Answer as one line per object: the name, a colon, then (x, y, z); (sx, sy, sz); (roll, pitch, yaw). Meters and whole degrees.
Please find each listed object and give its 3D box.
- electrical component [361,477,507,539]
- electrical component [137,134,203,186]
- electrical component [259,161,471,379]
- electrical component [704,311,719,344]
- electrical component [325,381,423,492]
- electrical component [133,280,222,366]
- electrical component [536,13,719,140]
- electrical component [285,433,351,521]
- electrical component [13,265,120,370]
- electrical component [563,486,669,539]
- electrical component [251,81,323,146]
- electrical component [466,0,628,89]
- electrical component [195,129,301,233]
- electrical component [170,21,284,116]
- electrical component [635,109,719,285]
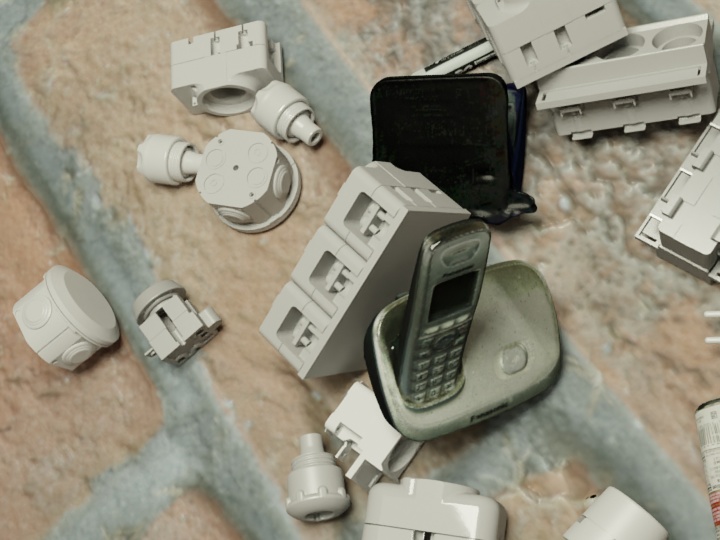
electrical component: (0.053, 0.181, 0.759); (0.095, 0.053, 0.059); (4, 73, 20)
electrical component: (-0.159, -0.094, 0.932); (0.062, 0.043, 0.043); (9, 75, 21)
electrical component: (0.000, 0.000, 0.792); (0.062, 0.089, 0.150); (43, 113, 26)
electrical component: (0.276, 0.038, 0.737); (0.076, 0.047, 0.083); (-2, 71, 18)
electrical component: (0.012, 0.119, 0.799); (0.064, 0.042, 0.081); (32, 79, 29)
electrical component: (-0.154, 0.042, 0.883); (0.066, 0.048, 0.055); (-40, 71, 2)
electrical component: (0.200, -0.141, 0.800); (0.121, 0.063, 0.078); (-5, 39, 27)
electrical component: (-0.034, 0.154, 0.804); (0.048, 0.048, 0.062); (-16, 60, 13)
electrical component: (-0.244, 0.040, 0.895); (0.051, 0.080, 0.080); (-38, 64, 9)
electrical component: (0.172, 0.179, 0.720); (0.055, 0.055, 0.047); (39, 84, 26)
electrical component: (-0.059, -0.128, 0.910); (0.062, 0.043, 0.043); (40, 88, 24)
electrical component: (0.132, -0.212, 0.824); (0.089, 0.061, 0.150); (-25, 32, 9)
electrical component: (-0.094, -0.076, 0.899); (0.080, 0.051, 0.080); (-6, 70, 17)
electrical component: (-0.116, -0.172, 0.941); (0.089, 0.050, 0.055); (-10, 69, 15)
electrical component: (0.262, -0.059, 0.767); (0.079, 0.063, 0.121); (32, 84, 25)
